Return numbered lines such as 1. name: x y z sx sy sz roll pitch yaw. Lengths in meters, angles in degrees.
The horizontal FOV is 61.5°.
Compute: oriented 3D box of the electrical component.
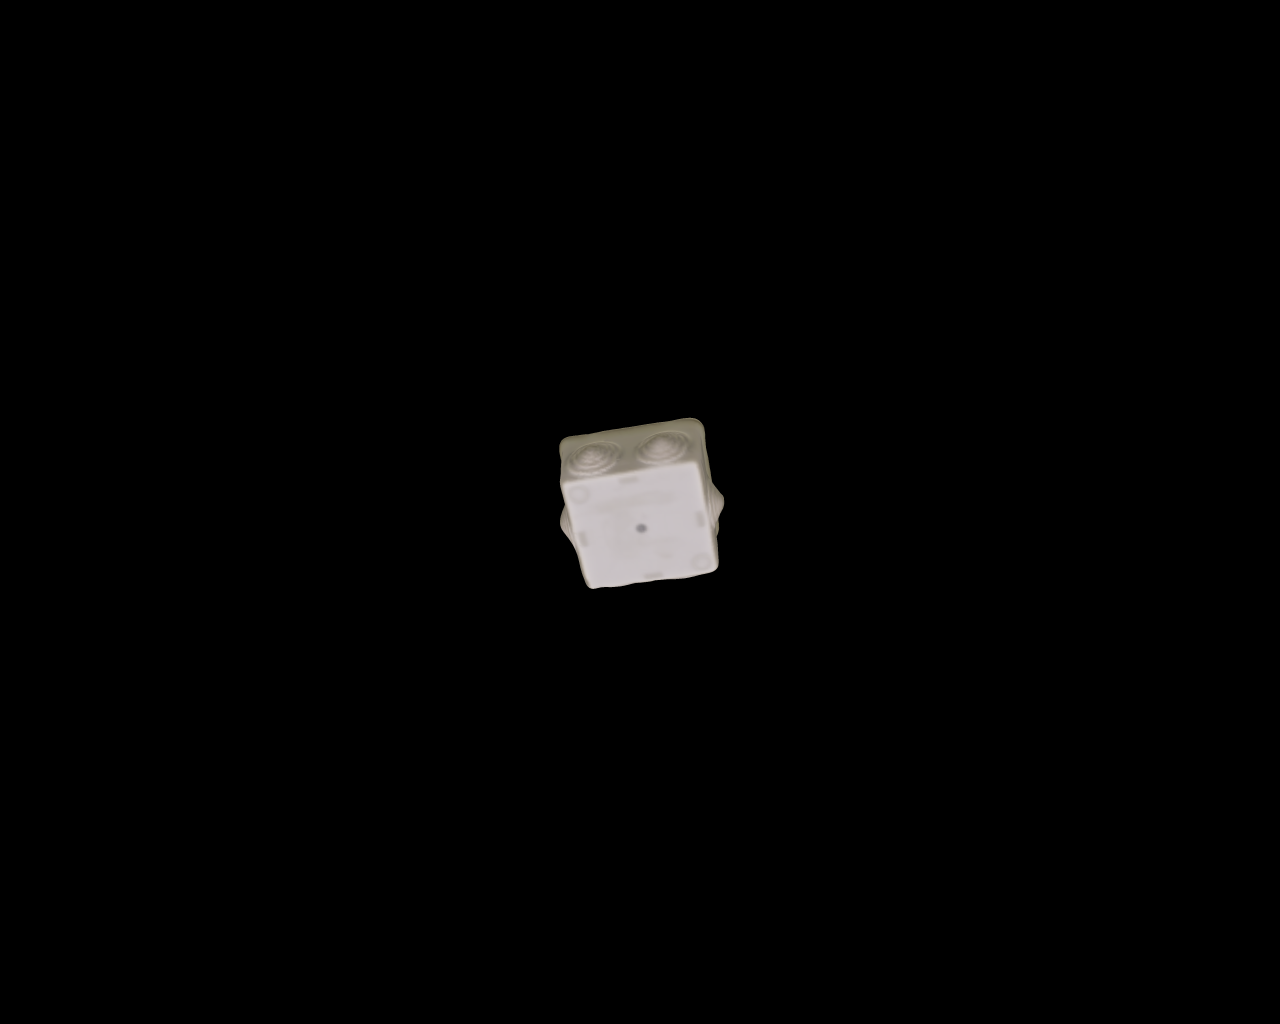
1. electrical component: 0.001 -0.003 0.650 0.100 0.099 0.048 -8 34 5
